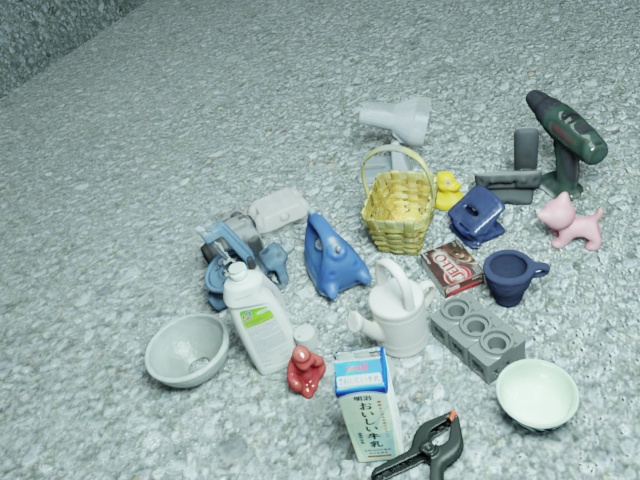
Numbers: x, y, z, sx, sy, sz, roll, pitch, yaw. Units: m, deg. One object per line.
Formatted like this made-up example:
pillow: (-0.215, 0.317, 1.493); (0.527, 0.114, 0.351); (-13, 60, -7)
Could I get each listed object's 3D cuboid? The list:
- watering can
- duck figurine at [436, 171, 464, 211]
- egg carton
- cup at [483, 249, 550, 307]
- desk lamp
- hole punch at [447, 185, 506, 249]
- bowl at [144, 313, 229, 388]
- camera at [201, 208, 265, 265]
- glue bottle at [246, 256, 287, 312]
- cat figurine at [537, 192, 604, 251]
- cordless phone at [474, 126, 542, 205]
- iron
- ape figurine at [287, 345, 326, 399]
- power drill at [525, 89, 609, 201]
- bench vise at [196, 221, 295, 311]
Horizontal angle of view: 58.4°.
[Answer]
watering can: (0.132, 0.119, 1.022); (0.100, 0.194, 0.173); (20, 51, 35)
duck figurine: (0.291, -0.124, 1.342); (0.078, 0.086, 0.104); (-39, 45, -26)
egg carton: (-0.101, -0.067, 1.411); (0.150, 0.069, 0.107); (-25, 41, -12)
cup: (0.367, 0.078, 1.074); (0.117, 0.095, 0.091); (-4, 41, 13)
desk lamp: (0.183, -0.253, 1.426); (0.202, 0.214, 0.118); (-2, 41, 16)
hole punch: (0.337, -0.051, 1.238); (0.101, 0.091, 0.108); (-24, 40, -11)
bowl: (-0.247, 0.226, 1.109); (0.167, 0.075, 0.167); (-9, 40, 8)
camera: (-0.217, -0.003, 1.348); (0.137, 0.101, 0.142); (-28, 41, -16)
glue bottle: (-0.119, 0.098, 1.141); (0.037, 0.173, 0.078); (25, 54, 38)
cat figurine: (0.504, -0.043, 1.155); (0.127, 0.118, 0.067); (2, 42, 19)
cordless phone: (0.421, -0.175, 1.283); (0.147, 0.185, 0.094); (-3, 41, 14)
iron: (0.011, 0.004, 1.235); (0.119, 0.142, 0.257); (-23, 40, -9)
ape figurine: (-0.029, 0.226, 1.027); (0.078, 0.092, 0.076); (-25, 40, -11)
power drill: (0.528, -0.201, 1.261); (0.076, 0.209, 0.229); (-24, 40, -10)
bench vise: (-0.166, 0.028, 1.202); (0.208, 0.220, 0.121); (-37, 44, -24)
